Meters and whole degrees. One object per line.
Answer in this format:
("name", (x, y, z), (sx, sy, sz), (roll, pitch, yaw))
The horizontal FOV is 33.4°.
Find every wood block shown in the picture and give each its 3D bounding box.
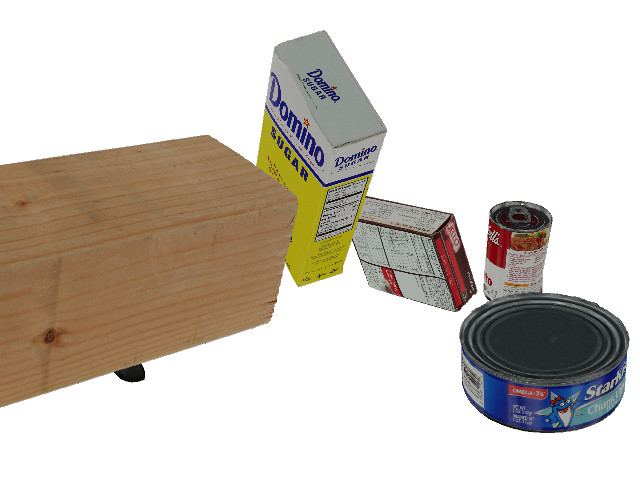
("wood block", (-0.122, 0.012, 0.576), (0.205, 0.091, 0.090), (-14, 39, -43))

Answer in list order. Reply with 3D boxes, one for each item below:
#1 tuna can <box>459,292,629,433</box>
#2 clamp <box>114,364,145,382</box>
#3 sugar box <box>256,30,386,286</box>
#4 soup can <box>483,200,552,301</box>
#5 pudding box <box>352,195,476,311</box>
("tuna can", (0.116, 0.063, 0.558), (0.086, 0.034, 0.086), (-4, 27, 2))
("clamp", (-0.181, 0.046, 0.860), (0.172, 0.039, 0.120), (20, 38, 21))
("sugar box", (-0.007, -0.052, 0.749), (0.048, 0.093, 0.176), (-20, -28, -18))
("soup can", (0.217, 0.016, 1.181), (0.068, 0.102, 0.068), (0, 30, 0))
("pudding box", (0.082, 0.011, 0.984), (0.114, 0.090, 0.039), (13, 44, 42))
